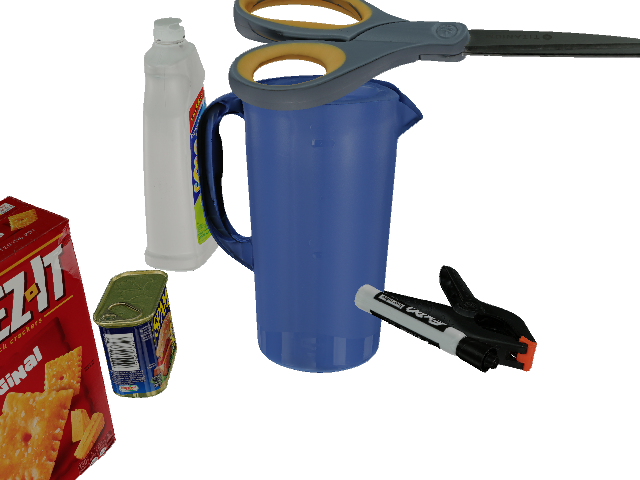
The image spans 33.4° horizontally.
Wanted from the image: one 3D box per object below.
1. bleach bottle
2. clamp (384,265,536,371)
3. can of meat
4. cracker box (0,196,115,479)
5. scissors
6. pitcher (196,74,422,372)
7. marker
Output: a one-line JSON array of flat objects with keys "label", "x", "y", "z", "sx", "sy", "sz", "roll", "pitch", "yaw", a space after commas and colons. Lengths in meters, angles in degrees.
[{"label": "bleach bottle", "x": -0.149, "y": -0.101, "z": 1.103, "sx": 0.068, "sy": 0.251, "sz": 0.102, "roll": 5, "pitch": 27, "yaw": 15}, {"label": "clamp", "x": 0.145, "y": 0.073, "z": 1.047, "sx": 0.172, "sy": 0.039, "sz": 0.120, "roll": 27, "pitch": 38, "yaw": 31}, {"label": "can of meat", "x": -0.171, "y": 0.088, "z": 1.008, "sx": 0.057, "sy": 0.084, "sz": 0.102, "roll": -4, "pitch": 25, "yaw": 5}, {"label": "cracker box", "x": -0.233, "y": 0.103, "z": 0.748, "sx": 0.072, "sy": 0.214, "sz": 0.164, "roll": 17, "pitch": 38, "yaw": 29}, {"label": "scissors", "x": 0.045, "y": -0.082, "z": 0.491, "sx": 0.202, "sy": 0.016, "sz": 0.096, "roll": 15, "pitch": 49, "yaw": 18}, {"label": "pitcher", "x": -0.011, "y": -0.017, "z": 0.911, "sx": 0.144, "sy": 0.243, "sz": 0.149, "roll": -12, "pitch": 23, "yaw": -35}, {"label": "marker", "x": 0.074, "y": 0.061, "z": 0.751, "sx": 0.121, "sy": 0.020, "sz": 0.020, "roll": 26, "pitch": 16, "yaw": 38}]
